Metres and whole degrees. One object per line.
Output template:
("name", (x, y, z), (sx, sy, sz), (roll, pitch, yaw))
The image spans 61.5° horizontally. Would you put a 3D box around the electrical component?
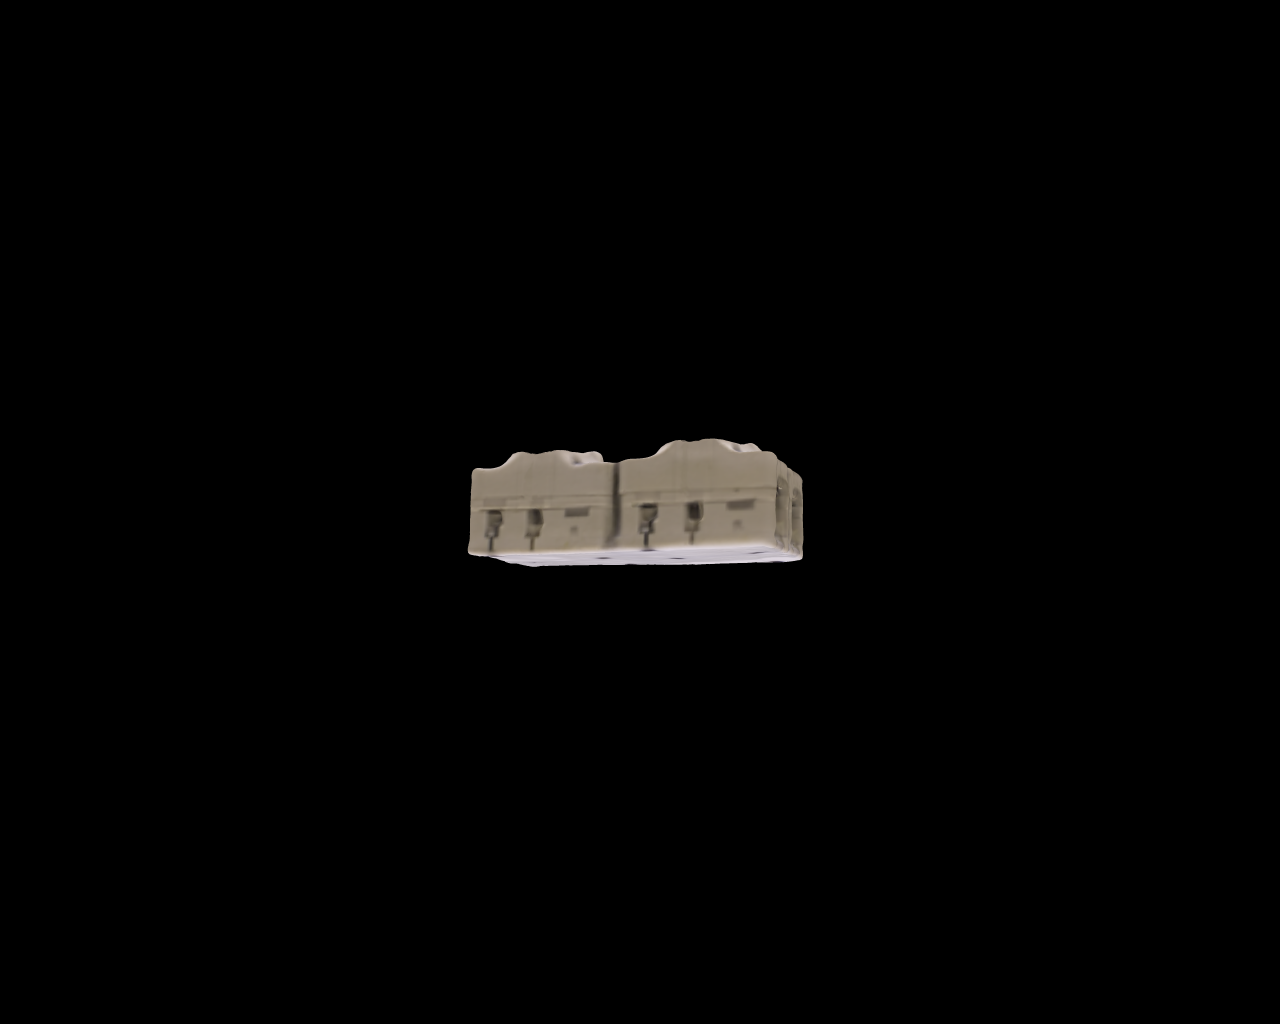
("electrical component", (0.001, -0.003, 0.650), (0.186, 0.060, 0.105), (-2, -7, 18))
